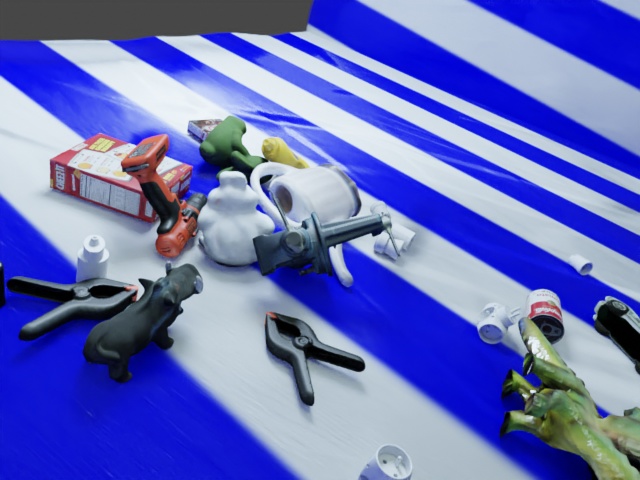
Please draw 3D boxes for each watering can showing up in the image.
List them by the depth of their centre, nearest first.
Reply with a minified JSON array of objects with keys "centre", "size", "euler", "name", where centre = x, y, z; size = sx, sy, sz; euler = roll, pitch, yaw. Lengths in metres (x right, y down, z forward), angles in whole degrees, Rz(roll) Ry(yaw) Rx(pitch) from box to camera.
[{"centre":[0.003,-0.055,1.089],"size":[0.227,0.101,0.352],"euler":[-23,60,-41],"name":"watering can"}]

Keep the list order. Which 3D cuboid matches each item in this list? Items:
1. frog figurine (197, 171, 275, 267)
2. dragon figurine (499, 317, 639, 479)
[{"centre":[-0.145,-0.036,0.916],"size":[0.137,0.156,0.125],"euler":[14,32,-8],"name":"frog figurine"},{"centre":[0.403,0.249,0.754],"size":[0.244,0.120,0.417],"euler":[19,30,16],"name":"dragon figurine"}]
